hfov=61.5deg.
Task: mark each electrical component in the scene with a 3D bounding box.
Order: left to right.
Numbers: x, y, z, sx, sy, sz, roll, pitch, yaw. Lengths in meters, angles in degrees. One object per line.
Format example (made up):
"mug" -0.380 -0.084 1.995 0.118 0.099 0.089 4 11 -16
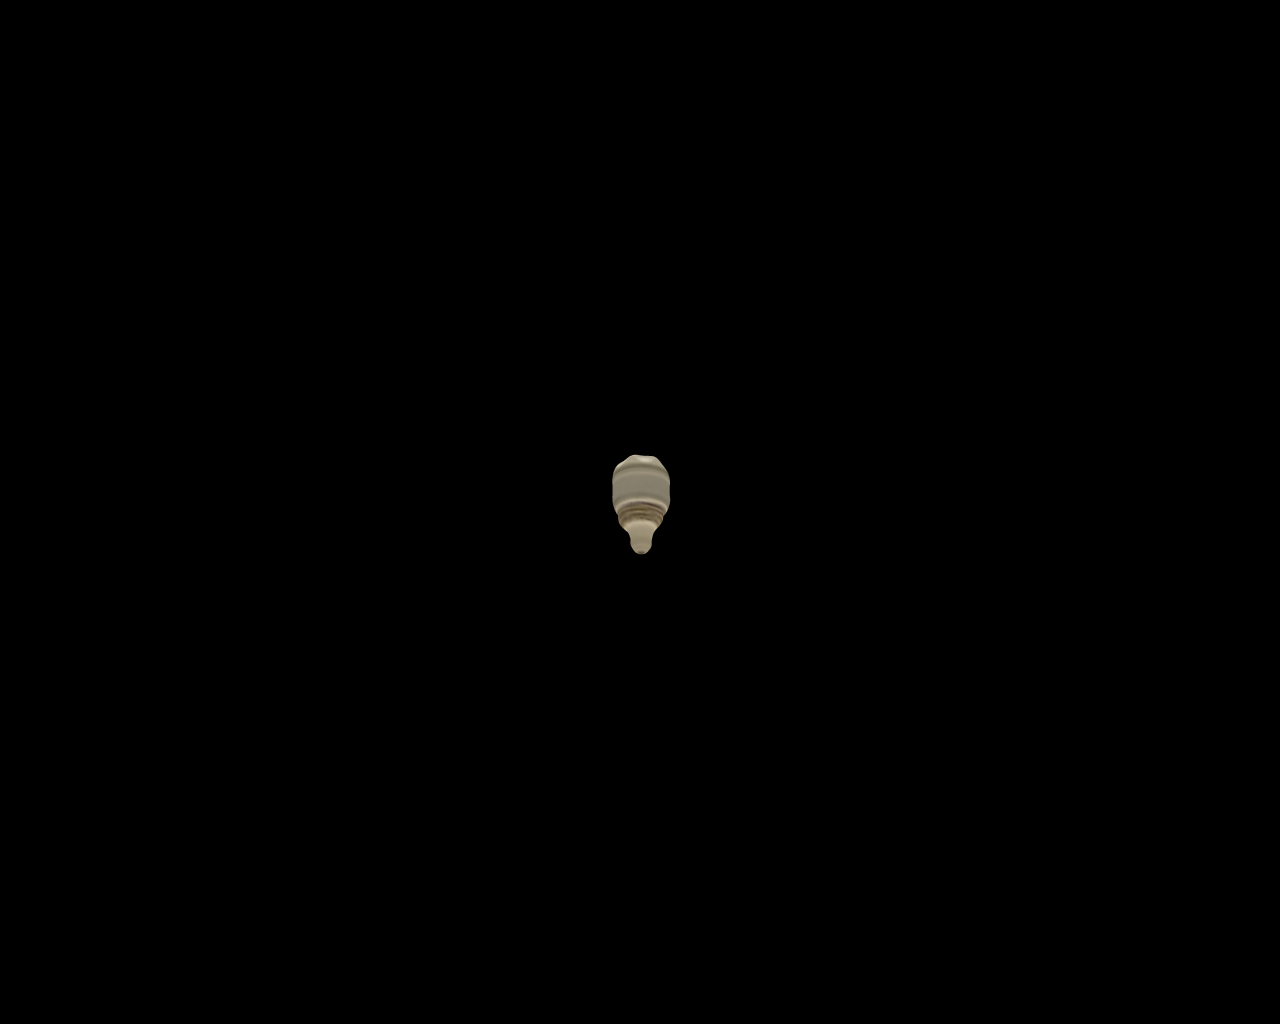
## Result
"electrical component" 0.001 -0.003 0.650 0.035 0.061 0.035 0 -27 0
